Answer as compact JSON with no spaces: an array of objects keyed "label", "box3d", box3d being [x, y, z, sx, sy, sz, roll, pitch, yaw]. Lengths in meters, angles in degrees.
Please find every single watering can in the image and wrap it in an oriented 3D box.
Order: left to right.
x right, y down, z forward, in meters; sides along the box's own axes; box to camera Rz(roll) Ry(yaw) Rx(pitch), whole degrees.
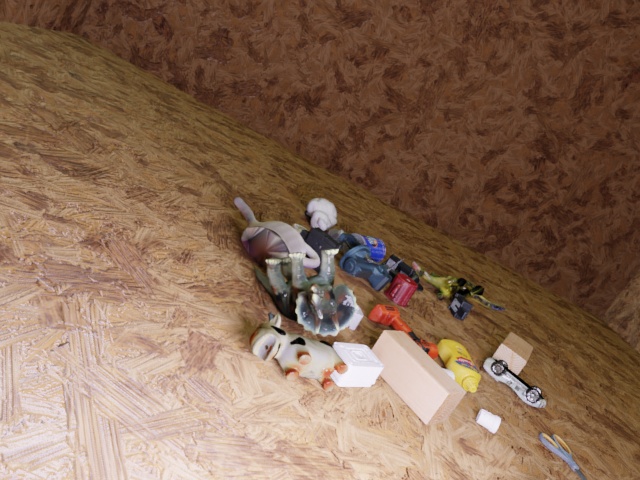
[{"label":"watering can","box3d":[-0.157,-0.015,1.499,0.349,0.103,0.226,34,17,12]}]

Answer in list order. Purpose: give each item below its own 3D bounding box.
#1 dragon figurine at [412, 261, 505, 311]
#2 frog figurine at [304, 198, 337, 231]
[{"label":"dragon figurine","box3d":[0.546,0.187,2.123,0.408,0.121,0.246,24,8,-22]},{"label":"frog figurine","box3d":[0.006,-0.102,2.031,0.137,0.122,0.160,48,2,-6]}]
